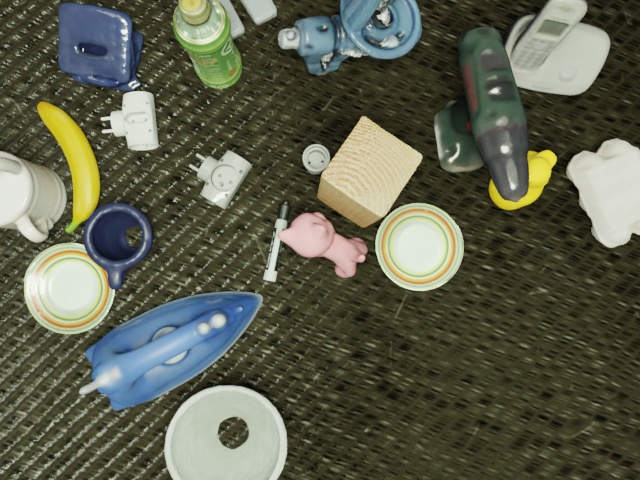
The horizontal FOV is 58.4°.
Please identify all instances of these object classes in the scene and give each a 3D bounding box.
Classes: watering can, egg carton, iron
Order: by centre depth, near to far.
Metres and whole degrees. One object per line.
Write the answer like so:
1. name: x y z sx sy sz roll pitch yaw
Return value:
1. watering can: -0.429 -0.070 0.755 0.173 0.194 0.101 30 87 0
2. iron: -0.198 0.139 0.782 0.258 0.141 0.119 -28 89 -3
3. egg carton: 0.437 -0.071 0.852 0.107 0.069 0.150 -24 89 -3

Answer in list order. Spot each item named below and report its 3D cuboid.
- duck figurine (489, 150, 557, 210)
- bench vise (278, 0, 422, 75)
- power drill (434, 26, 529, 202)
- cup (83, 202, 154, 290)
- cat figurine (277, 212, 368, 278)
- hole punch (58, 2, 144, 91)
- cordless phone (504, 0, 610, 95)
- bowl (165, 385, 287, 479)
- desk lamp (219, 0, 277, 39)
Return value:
1. duck figurine: 0.302 -0.092 0.839 0.104 0.086 0.077 -43 89 -3
2. bench vise: 0.054 -0.291 0.771 0.207 0.219 0.121 -31 89 -3
3. power drill: 0.218 -0.155 0.777 0.075 0.208 0.230 -9 88 -2
4. cup: -0.273 0.010 0.808 0.091 0.095 0.118 2 87 -2
5. cat figurine: 0.007 0.003 0.808 0.128 0.117 0.067 26 87 -1
6. hole punch: -0.315 -0.274 0.820 0.108 0.091 0.101 9 87 -2
7. cordless phone: 0.344 -0.277 0.799 0.147 0.185 0.094 8 87 -2
8. bowl: -0.129 0.283 0.811 0.167 0.074 0.167 0 87 -2
9. desk lamp: -0.148 -0.413 0.772 0.118 0.213 0.203 -32 89 -3
